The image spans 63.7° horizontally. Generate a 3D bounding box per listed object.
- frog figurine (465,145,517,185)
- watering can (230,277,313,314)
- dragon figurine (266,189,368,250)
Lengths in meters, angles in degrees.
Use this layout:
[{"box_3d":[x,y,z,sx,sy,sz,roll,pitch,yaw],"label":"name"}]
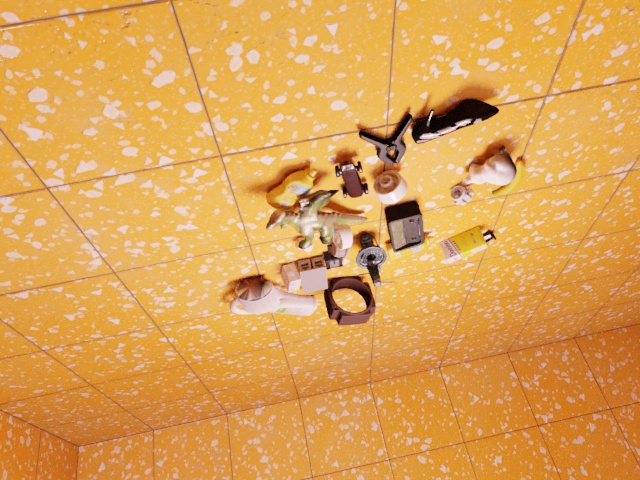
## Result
[{"box_3d":[0.574,-0.225,1.741,0.159,0.124,0.136,-31,164,5],"label":"frog figurine"},{"box_3d":[-0.213,0.233,2.142,0.348,0.106,0.219,-12,146,0],"label":"watering can"},{"box_3d":[0.005,-0.086,1.718,0.412,0.124,0.237,-16,156,-22],"label":"dragon figurine"}]
